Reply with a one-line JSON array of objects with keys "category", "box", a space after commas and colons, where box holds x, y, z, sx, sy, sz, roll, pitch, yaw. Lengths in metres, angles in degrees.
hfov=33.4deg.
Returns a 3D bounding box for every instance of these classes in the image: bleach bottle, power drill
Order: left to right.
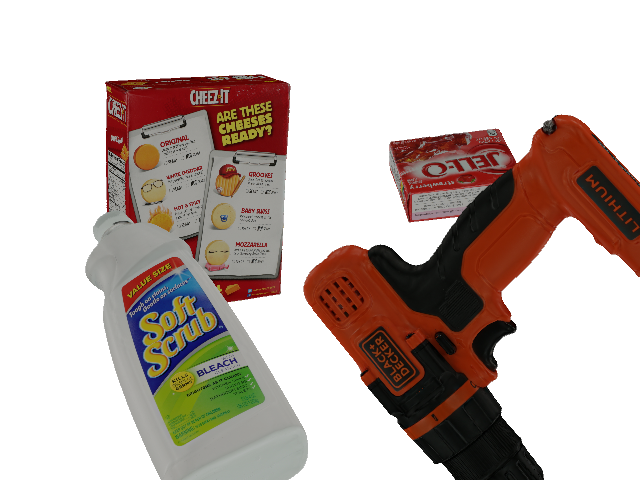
[{"category": "bleach bottle", "box": [-0.108, 0.071, 0.745, 0.102, 0.068, 0.251, -24, 51, -17]}, {"category": "power drill", "box": [0.108, 0.039, 0.581, 0.188, 0.184, 0.057, -42, -4, 15]}]

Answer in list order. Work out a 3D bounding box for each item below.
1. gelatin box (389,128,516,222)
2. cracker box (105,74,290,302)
[{"category": "gelatin box", "box": [0.101, -0.050, 0.797, 0.089, 0.030, 0.073, -7, 37, -4]}, {"category": "cracker box", "box": [-0.118, -0.046, 1.016, 0.163, 0.214, 0.072, -7, 20, -30]}]
